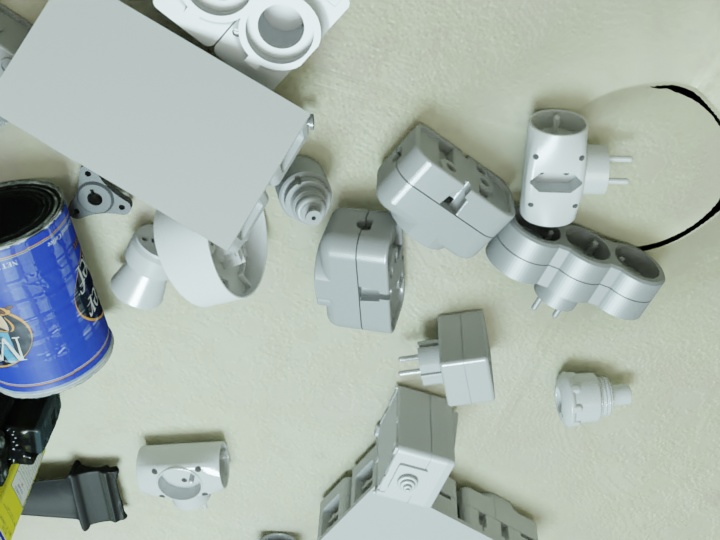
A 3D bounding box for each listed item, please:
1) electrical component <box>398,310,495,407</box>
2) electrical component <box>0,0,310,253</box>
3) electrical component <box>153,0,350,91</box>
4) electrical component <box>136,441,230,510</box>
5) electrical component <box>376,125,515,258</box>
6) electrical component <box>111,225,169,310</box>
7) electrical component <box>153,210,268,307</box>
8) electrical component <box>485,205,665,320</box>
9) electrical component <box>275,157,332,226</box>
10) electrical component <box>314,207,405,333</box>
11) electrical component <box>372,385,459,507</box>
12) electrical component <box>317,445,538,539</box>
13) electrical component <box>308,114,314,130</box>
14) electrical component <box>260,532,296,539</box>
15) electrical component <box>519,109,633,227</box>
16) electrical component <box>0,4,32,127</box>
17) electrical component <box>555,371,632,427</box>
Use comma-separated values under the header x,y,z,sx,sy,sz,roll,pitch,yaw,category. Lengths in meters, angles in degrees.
x,y,z,sx,sy,sz,roll,pitch,yaw,category
0.069,0.075,0.892,0.077,0.065,0.047,-8,124,8,electrical component
-0.140,-0.103,0.733,0.186,0.060,0.105,31,87,1,electrical component
-0.089,-0.200,0.710,0.150,0.061,0.089,36,119,-21,electrical component
-0.160,0.196,0.999,0.077,0.044,0.079,-4,125,5,electrical component
0.061,-0.055,0.809,0.095,0.053,0.059,33,120,-19,electrical component
-0.169,-0.002,0.861,0.045,0.045,0.055,24,122,-14,electrical component
-0.108,-0.023,0.815,0.064,0.099,0.099,-20,122,23,electrical component
0.162,0.008,0.849,0.138,0.052,0.073,20,123,-11,electrical component
-0.041,-0.055,0.803,0.040,0.078,0.040,-5,119,-10,electrical component
0.000,0.000,0.842,0.059,0.053,0.095,7,133,13,electrical component
0.050,0.158,0.932,0.061,0.096,0.061,17,124,-10,electrical component
0.065,0.246,1.014,0.186,0.060,0.105,30,121,-17,electrical component
-0.073,-0.108,0.786,0.078,0.040,0.040,0,125,2,electrical component
-0.100,0.302,1.069,0.079,0.044,0.077,3,125,0,electrical component
0.161,-0.075,0.797,0.079,0.043,0.077,2,125,2,electrical component
-0.284,-0.149,0.762,0.100,0.048,0.099,33,120,-19,electrical component
0.201,0.109,0.924,0.062,0.048,0.048,-4,125,-3,electrical component
